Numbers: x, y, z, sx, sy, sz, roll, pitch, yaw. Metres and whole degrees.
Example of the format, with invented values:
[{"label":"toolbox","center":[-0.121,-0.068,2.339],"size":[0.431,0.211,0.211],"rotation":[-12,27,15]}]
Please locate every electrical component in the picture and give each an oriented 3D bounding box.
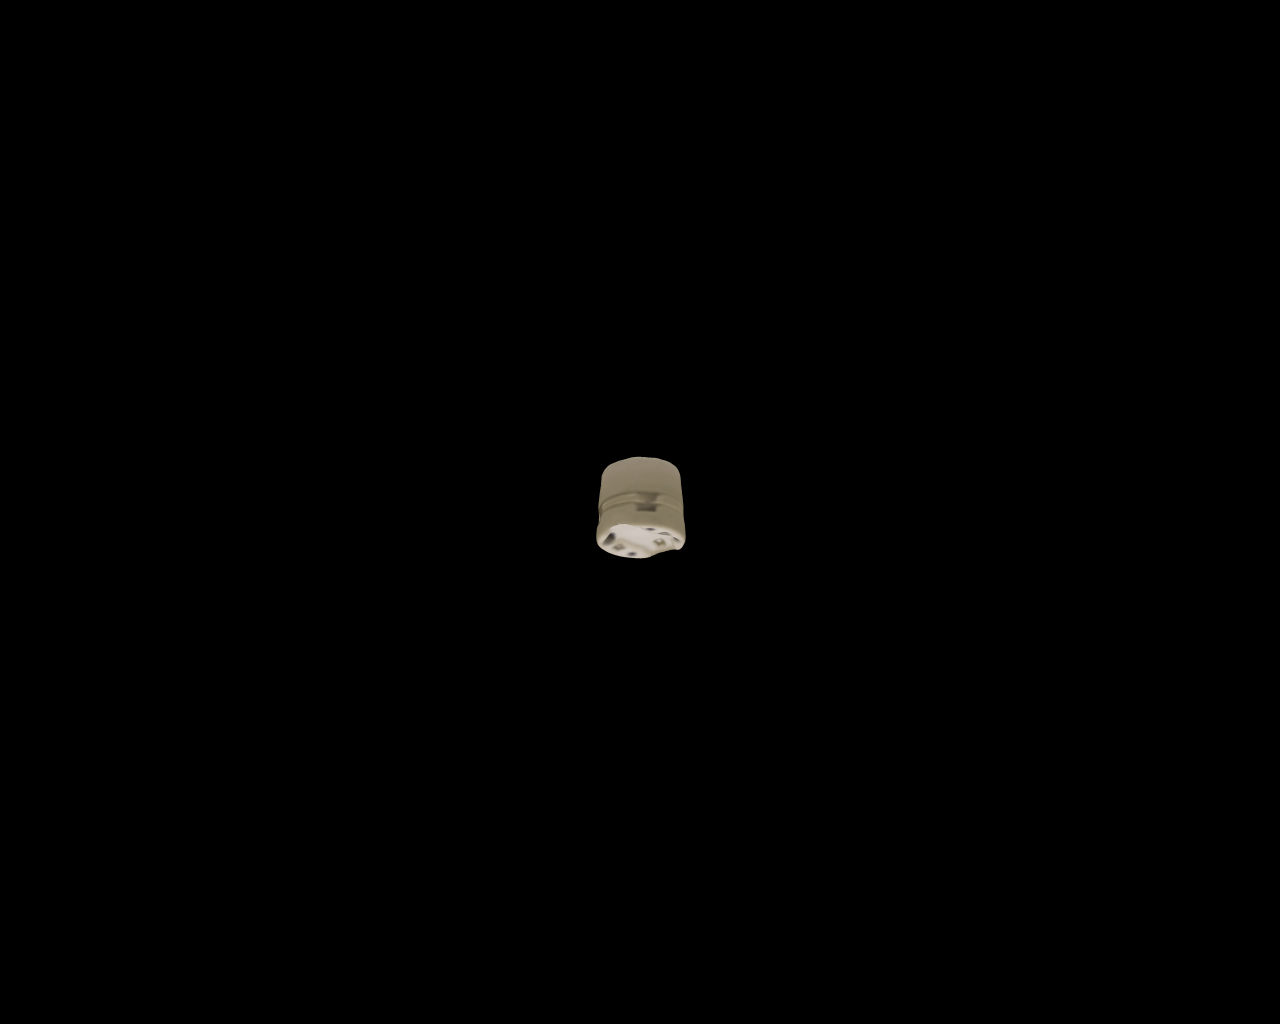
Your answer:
[{"label":"electrical component","center":[0.001,-0.003,0.650],"size":[0.055,0.047,0.055],"rotation":[0,-25,0]}]
